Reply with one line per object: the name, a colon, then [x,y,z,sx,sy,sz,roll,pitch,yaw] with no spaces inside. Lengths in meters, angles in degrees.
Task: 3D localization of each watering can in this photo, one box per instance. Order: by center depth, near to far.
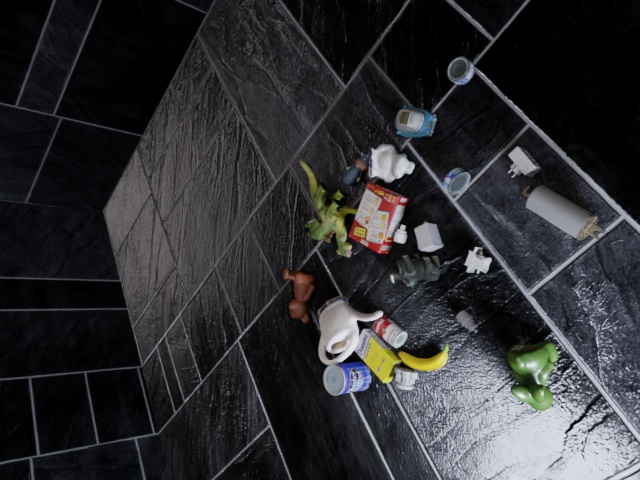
watering can: [0.093,0.295,1.842,0.342,0.103,0.229,-50,38,28]

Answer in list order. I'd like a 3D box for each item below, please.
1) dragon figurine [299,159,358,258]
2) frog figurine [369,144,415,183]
dragon figurine: [0.006,-0.100,1.994,0.416,0.123,0.238,49,123,24]
frog figurine: [0.255,-0.272,1.822,0.159,0.121,0.139,2,75,10]
